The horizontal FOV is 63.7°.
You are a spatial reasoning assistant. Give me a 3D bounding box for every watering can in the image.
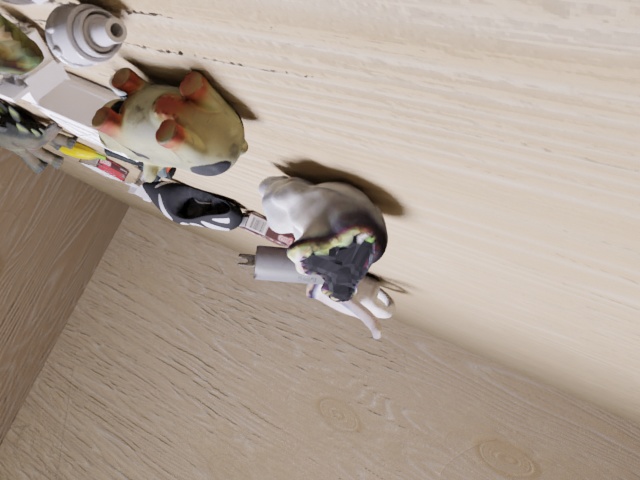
[{"bbox_3d":[0.070,0.130,1.206,0.225,0.103,0.349,22,-170,7],"label":"watering can"}]

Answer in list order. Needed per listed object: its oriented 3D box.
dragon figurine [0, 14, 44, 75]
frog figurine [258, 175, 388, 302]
[{"bbox_3d":[-0.291,-0.175,0.305,0.239,0.122,0.416,39,-179,-41],"label":"dragon figurine"},{"bbox_3d":[0.002,-0.030,0.587,0.136,0.121,0.163,21,-149,-37],"label":"frog figurine"}]
